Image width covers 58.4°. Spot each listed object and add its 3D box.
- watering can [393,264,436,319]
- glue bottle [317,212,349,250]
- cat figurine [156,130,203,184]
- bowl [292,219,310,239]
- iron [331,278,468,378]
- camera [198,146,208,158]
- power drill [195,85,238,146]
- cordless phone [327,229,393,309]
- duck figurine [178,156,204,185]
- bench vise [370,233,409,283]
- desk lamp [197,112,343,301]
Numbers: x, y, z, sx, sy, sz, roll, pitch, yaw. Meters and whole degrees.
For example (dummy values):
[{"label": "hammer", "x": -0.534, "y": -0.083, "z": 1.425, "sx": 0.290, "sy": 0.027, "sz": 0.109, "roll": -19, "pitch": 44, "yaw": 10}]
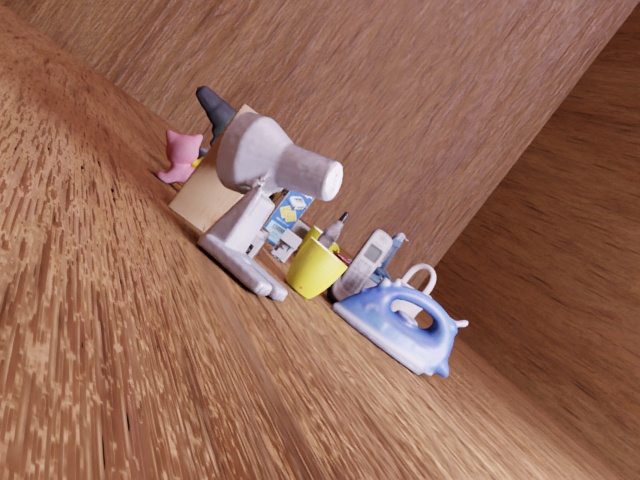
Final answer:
[{"label": "watering can", "x": 0.242, "y": 0.151, "z": 1.556, "sx": 0.100, "sy": 0.194, "sz": 0.173, "roll": 39, "pitch": 3, "yaw": 26}, {"label": "glue bottle", "x": 0.012, "y": 0.005, "z": 1.324, "sx": 0.037, "sy": 0.173, "sz": 0.078, "roll": 37, "pitch": 3, "yaw": -4}, {"label": "cat figurine", "x": -0.260, "y": -0.154, "z": 1.128, "sx": 0.128, "sy": 0.117, "sz": 0.067, "roll": 37, "pitch": 3, "yaw": -4}, {"label": "bowl", "x": -0.085, "y": -0.026, "z": 1.614, "sx": 0.167, "sy": 0.074, "sz": 0.167, "roll": 37, "pitch": 3, "yaw": -2}, {"label": "iron", "x": 0.164, "y": 0.153, "z": 1.127, "sx": 0.259, "sy": 0.141, "sz": 0.118, "roll": 37, "pitch": 3, "yaw": -10}, {"label": "camera", "x": -0.288, "y": -0.191, "z": 1.526, "sx": 0.143, "sy": 0.101, "sz": 0.137, "roll": 37, "pitch": 3, "yaw": 0}, {"label": "power drill", "x": -0.247, "y": -0.217, "z": 1.354, "sx": 0.230, "sy": 0.208, "sz": 0.075, "roll": 36, "pitch": 3, "yaw": -29}, {"label": "cordless phone", "x": 0.114, "y": 0.082, "z": 1.213, "sx": 0.148, "sy": 0.185, "sz": 0.094, "roll": 36, "pitch": 3, "yaw": -13}, {"label": "duck figurine", "x": -0.257, "y": -0.140, "z": 1.259, "sx": 0.105, "sy": 0.086, "sz": 0.077, "roll": 36, "pitch": 3, "yaw": -16}, {"label": "bench vise", "x": 0.148, "y": 0.062, "z": 1.580, "sx": 0.122, "sy": 0.219, "sz": 0.207, "roll": 36, "pitch": 3, "yaw": -17}, {"label": "desk lamp", "x": -0.079, "y": -0.056, "z": 0.829, "sx": 0.202, "sy": 0.213, "sz": 0.118, "roll": 38, "pitch": 3, "yaw": 22}]
